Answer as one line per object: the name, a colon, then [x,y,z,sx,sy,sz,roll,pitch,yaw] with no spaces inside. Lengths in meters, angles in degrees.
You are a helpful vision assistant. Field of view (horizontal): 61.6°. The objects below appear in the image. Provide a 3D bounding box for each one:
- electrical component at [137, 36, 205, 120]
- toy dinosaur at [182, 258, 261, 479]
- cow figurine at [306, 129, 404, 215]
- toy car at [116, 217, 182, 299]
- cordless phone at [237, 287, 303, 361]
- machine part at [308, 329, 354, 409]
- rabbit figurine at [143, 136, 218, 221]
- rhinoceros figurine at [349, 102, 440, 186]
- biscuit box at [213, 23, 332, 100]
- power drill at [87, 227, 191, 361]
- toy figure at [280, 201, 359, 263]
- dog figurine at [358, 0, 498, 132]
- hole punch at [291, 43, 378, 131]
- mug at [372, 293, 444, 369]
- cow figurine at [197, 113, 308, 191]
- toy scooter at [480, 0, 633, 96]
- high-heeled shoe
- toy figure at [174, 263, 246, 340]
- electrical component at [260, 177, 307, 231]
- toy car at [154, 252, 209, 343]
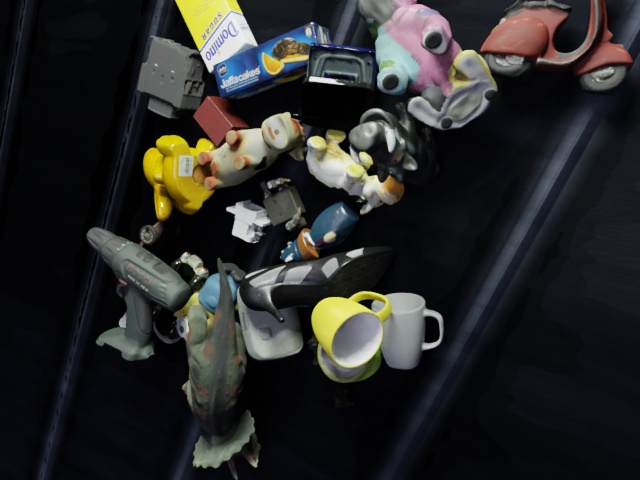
electrical component: [-0.273,-0.295,0.993,0.115,0.058,0.134,25,109,24]
toy dinosaur: [-0.174,0.247,0.928,0.192,0.131,0.404,-122,28,-51]
cow figurine: [0.051,-0.093,0.844,0.167,0.068,0.098,40,144,19]
toy car: [-0.343,0.033,1.066,0.053,0.089,0.202,36,115,14]
cordless phone: [-0.044,0.120,0.922,0.184,0.088,0.146,-22,68,18]
machine part: [0.017,0.220,0.922,0.039,0.084,0.138,-24,96,3]
rabbit figurine: [-0.266,-0.121,1.005,0.173,0.122,0.162,18,116,39]
rhinoceros figurine: [0.103,-0.127,0.751,0.073,0.190,0.112,-13,74,32]
biscuit box: [-0.078,-0.289,0.887,0.203,0.059,0.062,-12,93,29]
power drill: [-0.356,0.106,1.005,0.232,0.086,0.207,23,104,16]
toy figure: [-0.003,-0.003,0.895,0.154,0.064,0.058,-39,87,27]
dog figurine: [0.136,-0.265,0.740,0.191,0.219,0.108,29,124,-28]
hole punch: [0.029,-0.228,0.812,0.142,0.115,0.092,5,64,-1]
mug: [0.139,0.146,0.842,0.110,0.081,0.107,0,109,19]
cow figurine: [-0.103,-0.150,0.904,0.195,0.127,0.085,-24,86,43]
toy scooter: [0.304,-0.264,0.680,0.184,0.075,0.135,17,108,22]
high-heeled shoe: [-0.009,0.053,0.883,0.145,0.249,0.086,45,157,53]
toy figure: [-0.197,0.126,1.012,0.180,0.089,0.082,-55,52,14]
electrical component: [-0.063,-0.063,0.927,0.078,0.045,0.102,-19,89,28]
toy car: [-0.278,0.116,1.067,0.074,0.056,0.201,38,113,24]
